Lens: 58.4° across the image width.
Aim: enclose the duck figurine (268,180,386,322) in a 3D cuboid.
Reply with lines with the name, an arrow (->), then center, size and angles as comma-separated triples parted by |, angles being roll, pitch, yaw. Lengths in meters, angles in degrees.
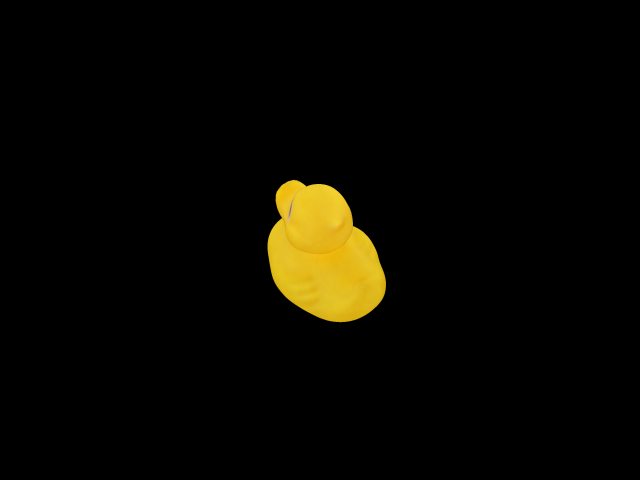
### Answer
duck figurine -> 0.004, 0.001, 0.400 | 0.078, 0.086, 0.104 | -33, 62, -20
